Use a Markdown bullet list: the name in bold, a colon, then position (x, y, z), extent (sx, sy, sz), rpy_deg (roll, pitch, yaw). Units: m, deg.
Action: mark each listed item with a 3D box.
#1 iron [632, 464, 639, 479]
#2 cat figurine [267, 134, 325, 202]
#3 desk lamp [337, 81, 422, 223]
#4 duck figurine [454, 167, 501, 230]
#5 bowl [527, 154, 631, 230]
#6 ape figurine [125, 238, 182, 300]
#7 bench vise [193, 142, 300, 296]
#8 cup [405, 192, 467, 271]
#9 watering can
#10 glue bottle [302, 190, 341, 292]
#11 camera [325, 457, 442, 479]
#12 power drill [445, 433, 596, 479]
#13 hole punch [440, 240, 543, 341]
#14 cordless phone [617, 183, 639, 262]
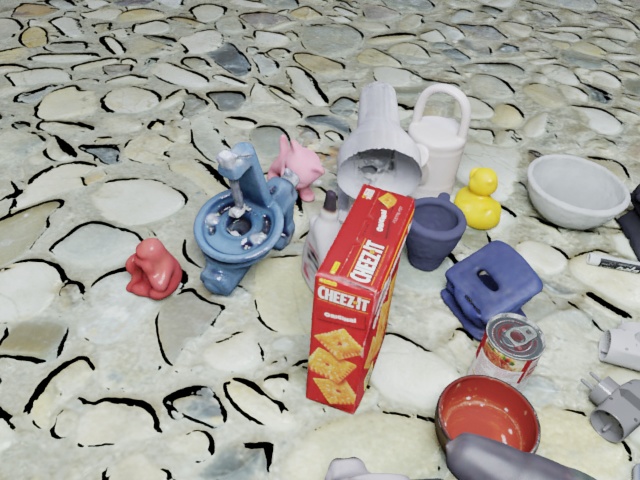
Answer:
- **iron**: position (0.389, 0.294, 0.514), extent (0.119, 0.141, 0.258), rpy_deg (-6, 43, -13)
- **cat figurine**: position (-0.040, -0.122, 0.936), extent (0.067, 0.118, 0.127), rpy_deg (-13, 46, -20)
- **desk lamp**: position (0.080, -0.116, 0.873), extent (0.118, 0.214, 0.203), rpy_deg (4, 42, -3)
- **duck figurine**: position (0.268, -0.076, 0.948), extent (0.077, 0.086, 0.104), rpy_deg (-1, 43, -8)
- **bowl**: position (0.423, -0.070, 0.969), extent (0.167, 0.075, 0.167), rpy_deg (4, 42, -3)
- **ape figurine**: position (-0.223, 0.034, 0.761), extent (0.076, 0.092, 0.077), rpy_deg (-16, 47, -23)
- **bench vise**: position (-0.101, -0.058, 0.783), extent (0.121, 0.220, 0.207), rpy_deg (11, 42, 5)
- **cup**: position (0.166, -0.010, 0.856), extent (0.091, 0.095, 0.118), rpy_deg (18, 43, 13)
- **watering can**: position (0.192, -0.163, 0.953), extent (0.101, 0.194, 0.173), rpy_deg (9, 42, 3)
- **glue bottle**: position (0.007, 0.003, 0.764), extent (0.037, 0.173, 0.078), rpy_deg (-18, 47, -25)
- **camera**: position (0.073, 0.272, 0.530), extent (0.137, 0.101, 0.143), rpy_deg (0, 43, -7)
- **power drill**: position (0.194, 0.263, 0.474), extent (0.229, 0.208, 0.076), rpy_deg (19, 44, 14)
- **hole punch**: position (0.232, 0.067, 0.782), extent (0.101, 0.091, 0.108), rpy_deg (-15, 46, -22)
- **cordless phone**: position (0.559, -0.061, 0.893), extent (0.094, 0.185, 0.147), rpy_deg (1, 42, -6)
